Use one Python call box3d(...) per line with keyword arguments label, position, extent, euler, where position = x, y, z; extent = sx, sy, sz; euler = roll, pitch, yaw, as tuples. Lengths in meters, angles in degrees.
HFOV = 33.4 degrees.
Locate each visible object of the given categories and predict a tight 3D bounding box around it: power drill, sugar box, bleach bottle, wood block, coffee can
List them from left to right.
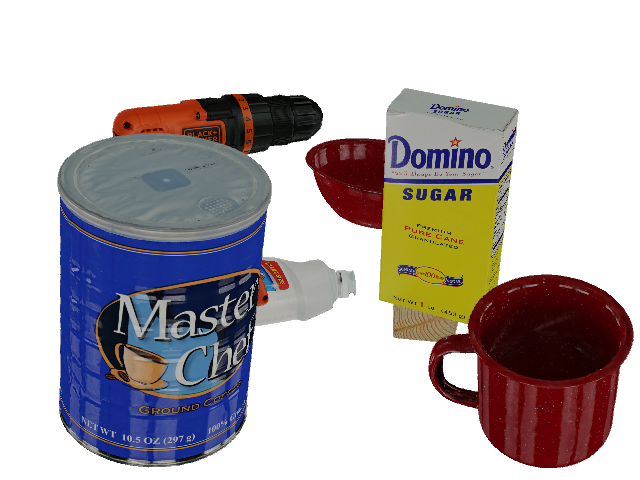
box3d(label="coffee can", position=(-0.083, 0.029, 0.549), extent=(0.102, 0.140, 0.103), euler=(6, 30, -4))
box3d(label="power drill", position=(-0.084, -0.033, 0.921), extent=(0.184, 0.188, 0.057), euler=(-8, 21, -23))
box3d(label="bleach bottle", position=(-0.088, 0.054, 1.183), extent=(0.250, 0.068, 0.102), euler=(-5, 36, -5))
box3d(label="wood block", position=(0.171, 0.068, 1.620), extent=(0.091, 0.090, 0.206), euler=(4, 22, 12))
box3d(label="sugar box", position=(0.096, -0.023, 0.828), extent=(0.093, 0.176, 0.048), euler=(14, 37, 21))

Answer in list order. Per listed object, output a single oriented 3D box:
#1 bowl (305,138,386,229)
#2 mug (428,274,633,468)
box3d(label="bowl", position=(0.062, -0.054, 1.104), extent=(0.162, 0.055, 0.162), euler=(5, 23, -3))
box3d(label="mug", position=(0.123, 0.081, 0.639), extent=(0.117, 0.081, 0.093), euler=(0, 39, 8))
